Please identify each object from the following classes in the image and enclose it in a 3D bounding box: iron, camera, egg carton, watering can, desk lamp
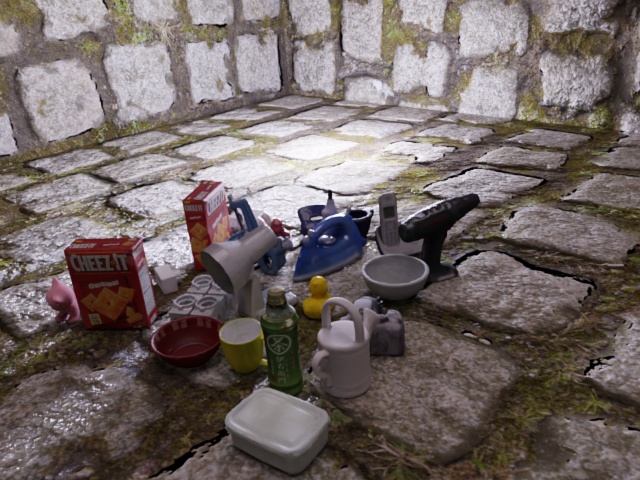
[{"bbox_3d":[0.014,0.006,1.570,0.118,0.141,0.259,18,32,39],"label":"iron"},{"bbox_3d":[0.113,0.173,1.242,0.143,0.101,0.137,1,25,10],"label":"camera"},{"bbox_3d":[-0.227,-0.052,1.817,0.150,0.069,0.107,5,26,18],"label":"egg carton"},{"bbox_3d":[0.048,0.192,1.098,0.100,0.194,0.173,6,27,20],"label":"watering can"},{"bbox_3d":[-0.166,0.080,1.348,0.204,0.214,0.117,-23,31,-36],"label":"desk lamp"}]

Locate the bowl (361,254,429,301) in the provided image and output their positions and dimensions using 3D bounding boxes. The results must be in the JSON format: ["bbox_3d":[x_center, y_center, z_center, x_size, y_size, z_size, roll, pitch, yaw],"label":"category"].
[{"bbox_3d":[0.186,0.103,1.414,0.167,0.075,0.167,-3,25,2],"label":"bowl"}]

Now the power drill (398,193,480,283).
[{"bbox_3d":[0.308,-0.004,1.468,0.230,0.209,0.075,-14,27,-21],"label":"power drill"}]

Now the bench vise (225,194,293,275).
[{"bbox_3d":[-0.176,-0.023,1.565,0.207,0.220,0.121,-3,25,2],"label":"bench vise"}]

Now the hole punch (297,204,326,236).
[{"bbox_3d":[-0.008,-0.055,1.765,0.109,0.091,0.100,-12,26,-17],"label":"hole punch"}]

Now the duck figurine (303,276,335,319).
[{"bbox_3d":[-0.005,0.130,1.368,0.077,0.086,0.104,2,25,13],"label":"duck figurine"}]

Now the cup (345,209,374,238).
[{"bbox_3d":[0.118,-0.039,1.706,0.118,0.095,0.091,-25,32,-37],"label":"cup"}]

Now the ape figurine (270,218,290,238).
[{"bbox_3d":[-0.128,-0.021,1.707,0.078,0.092,0.076,-7,25,-6],"label":"ape figurine"}]

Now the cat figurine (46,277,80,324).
[{"bbox_3d":[-0.617,0.139,1.402,0.067,0.118,0.128,4,26,17],"label":"cat figurine"}]

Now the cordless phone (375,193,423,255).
[{"bbox_3d":[0.227,-0.046,1.599,0.148,0.185,0.094,-11,26,-15],"label":"cordless phone"}]

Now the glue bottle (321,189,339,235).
[{"bbox_3d":[0.033,-0.067,1.686,0.037,0.173,0.078,19,33,40],"label":"glue bottle"}]
